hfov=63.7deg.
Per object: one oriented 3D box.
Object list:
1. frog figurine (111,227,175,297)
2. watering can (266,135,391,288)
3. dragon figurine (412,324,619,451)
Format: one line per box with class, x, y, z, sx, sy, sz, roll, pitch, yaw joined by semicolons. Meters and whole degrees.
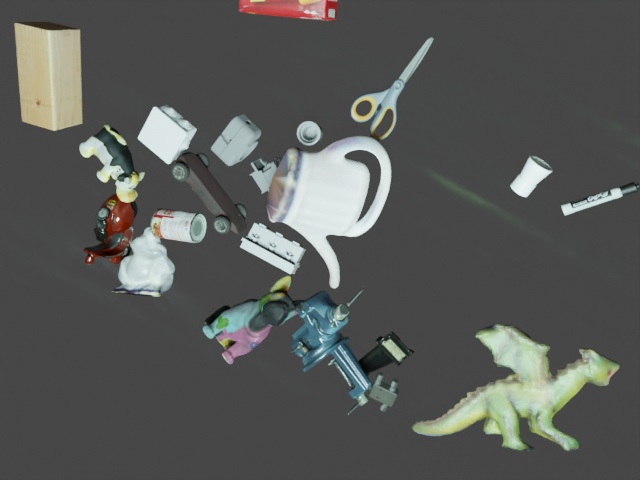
frog figurine;-0.407;0.051;1.215;0.137;0.121;0.161;-2;75;29
watering can;0.003;-0.050;0.989;0.224;0.106;0.341;12;121;-16
dragon figurine;0.370;0.284;1.026;0.409;0.122;0.243;-7;91;20
